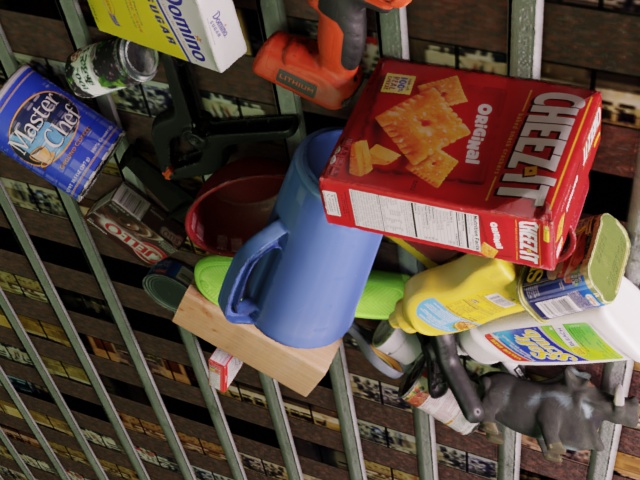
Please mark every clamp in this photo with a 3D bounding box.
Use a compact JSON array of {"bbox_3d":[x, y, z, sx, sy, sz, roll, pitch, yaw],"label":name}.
[{"bbox_3d":[0.139,0.132,1.272,0.120,0.039,0.171,-8,102,69],"label":"clamp"},{"bbox_3d":[-0.123,-0.120,1.184,0.164,0.036,0.210,29,145,-6],"label":"clamp"}]

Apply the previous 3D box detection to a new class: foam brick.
[{"bbox_3d":[0.119,-0.021,1.130,0.078,0.053,0.051,35,145,-10],"label":"foam brick"}]

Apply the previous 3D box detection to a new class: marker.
[{"bbox_3d":[0.258,0.182,1.327,0.020,0.020,0.121,-6,133,40],"label":"marker"}]

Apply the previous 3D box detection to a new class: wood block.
[{"bbox_3d":[-0.078,0.107,1.401,0.206,0.090,0.090,29,146,-2],"label":"wood block"}]

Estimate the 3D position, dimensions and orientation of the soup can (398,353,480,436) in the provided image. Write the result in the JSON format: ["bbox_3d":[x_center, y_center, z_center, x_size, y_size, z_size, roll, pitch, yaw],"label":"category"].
[{"bbox_3d":[0.161,0.199,1.373,0.102,0.068,0.069,31,146,-6],"label":"soup can"}]

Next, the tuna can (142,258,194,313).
[{"bbox_3d":[-0.201,0.064,1.480,0.086,0.033,0.086,19,145,14],"label":"tuna can"}]

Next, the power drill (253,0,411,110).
[{"bbox_3d":[-0.012,-0.215,0.965,0.184,0.057,0.188,28,147,7],"label":"power drill"}]

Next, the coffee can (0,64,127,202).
[{"bbox_3d":[-0.314,-0.125,1.253,0.140,0.102,0.103,34,146,-9],"label":"coffee can"}]

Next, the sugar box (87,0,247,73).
[{"bbox_3d":[-0.156,-0.227,1.023,0.176,0.048,0.093,26,148,35],"label":"sugar box"}]

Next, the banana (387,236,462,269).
[{"bbox_3d":[0.116,0.015,1.192,0.197,0.037,0.070,44,141,-22],"label":"banana"}]

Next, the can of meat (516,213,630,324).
[{"bbox_3d":[0.252,0.027,1.057,0.084,0.102,0.057,-20,124,45],"label":"can of meat"}]

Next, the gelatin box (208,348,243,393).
[{"bbox_3d":[-0.125,0.159,1.501,0.030,0.089,0.073,25,146,11],"label":"gelatin box"}]

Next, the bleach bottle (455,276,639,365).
[{"bbox_3d":[0.249,0.104,1.196,0.102,0.068,0.251,43,146,-21],"label":"bleach bottle"}]

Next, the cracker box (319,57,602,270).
[{"bbox_3d":[0.126,-0.075,0.956,0.214,0.164,0.072,12,145,22],"label":"cracker box"}]

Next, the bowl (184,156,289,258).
[{"bbox_3d":[-0.074,-0.045,1.197,0.162,0.055,0.162,-8,148,-5],"label":"bowl"}]

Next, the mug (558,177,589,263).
[{"bbox_3d":[0.199,-0.043,1.019,0.117,0.081,0.093,35,145,-10],"label":"mug"}]

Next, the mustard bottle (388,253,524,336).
[{"bbox_3d":[0.147,0.061,1.147,0.096,0.058,0.192,27,143,-34],"label":"mustard bottle"}]

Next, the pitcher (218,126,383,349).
[{"bbox_3d":[-0.007,0.001,1.114,0.145,0.149,0.243,22,140,1],"label":"pitcher"}]

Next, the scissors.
[{"bbox_3d":[0.036,0.114,1.349,0.201,0.096,0.016,33,106,-9],"label":"scissors"}]

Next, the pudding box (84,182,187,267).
[{"bbox_3d":[-0.240,-0.019,1.395,0.113,0.039,0.090,41,144,-18],"label":"pudding box"}]
